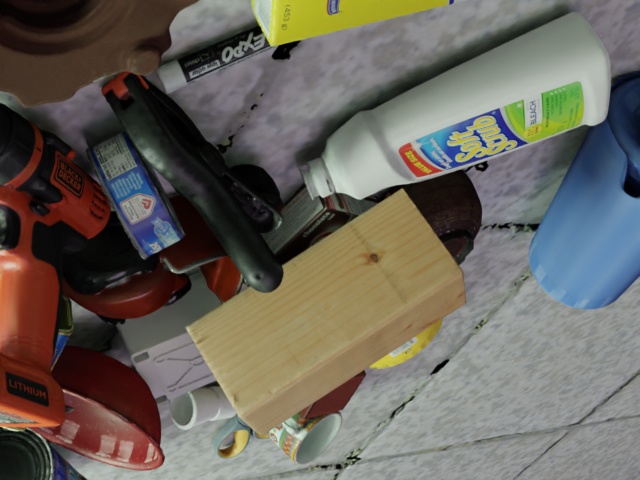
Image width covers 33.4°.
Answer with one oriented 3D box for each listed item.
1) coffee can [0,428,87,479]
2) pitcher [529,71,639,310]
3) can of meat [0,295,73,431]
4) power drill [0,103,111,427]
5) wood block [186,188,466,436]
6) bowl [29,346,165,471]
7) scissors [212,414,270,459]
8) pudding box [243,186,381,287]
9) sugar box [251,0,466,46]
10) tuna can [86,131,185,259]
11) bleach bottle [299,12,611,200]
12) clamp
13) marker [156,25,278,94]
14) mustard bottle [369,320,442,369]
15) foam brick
[{"bbox_3d":[-0.281,0.247,1.022,0.102,0.103,0.140,-24,149,-6],"label":"coffee can"},{"bbox_3d":[0.297,-0.043,1.030,0.149,0.145,0.243,-3,147,-15],"label":"pitcher"},{"bbox_3d":[-0.226,0.081,0.796,0.057,0.102,0.084,27,96,-20],"label":"can of meat"},{"bbox_3d":[-0.197,0.013,0.658,0.057,0.187,0.184,-3,158,21],"label":"power drill"},{"bbox_3d":[0.008,0.061,0.871,0.206,0.091,0.090,-32,159,-3],"label":"wood block"},{"bbox_3d":[-0.199,0.138,0.921,0.162,0.055,0.162,17,149,10],"label":"bowl"},{"bbox_3d":[-0.069,0.185,1.182,0.096,0.016,0.202,-11,146,-28],"label":"scissors"},{"bbox_3d":[-0.006,0.001,0.927,0.089,0.039,0.114,11,132,-47],"label":"pudding box"},{"bbox_3d":[0.045,-0.186,0.677,0.176,0.048,0.093,-15,147,-18],"label":"sugar box"},{"bbox_3d":[-0.126,-0.032,0.736,0.033,0.086,0.086,-28,150,-4],"label":"tuna can"},{"bbox_3d":[0.105,-0.091,0.855,0.251,0.068,0.102,-24,150,-1],"label":"bleach bottle"},{"bbox_3d":[-0.079,-0.039,0.713,0.039,0.120,0.171,-42,116,8],"label":"clamp"},{"bbox_3d":[-0.051,-0.130,0.713,0.121,0.020,0.020,-24,150,-5],"label":"marker"},{"bbox_3d":[0.050,0.069,1.056,0.096,0.058,0.191,-33,149,10],"label":"mustard bottle"},{"bbox_3d":[0.006,0.147,1.147,0.051,0.053,0.078,-8,146,-29],"label":"foam brick"}]
